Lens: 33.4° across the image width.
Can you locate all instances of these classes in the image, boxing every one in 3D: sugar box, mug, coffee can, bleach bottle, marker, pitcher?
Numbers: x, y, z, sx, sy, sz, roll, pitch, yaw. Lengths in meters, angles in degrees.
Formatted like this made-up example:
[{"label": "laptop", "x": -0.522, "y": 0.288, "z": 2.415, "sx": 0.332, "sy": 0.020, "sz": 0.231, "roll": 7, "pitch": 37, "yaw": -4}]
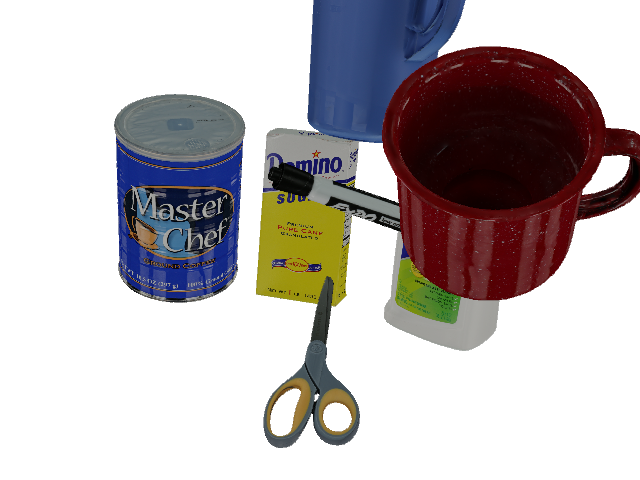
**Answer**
[{"label": "sugar box", "x": -0.015, "y": -0.025, "z": 1.119, "sx": 0.093, "sy": 0.176, "sz": 0.048, "roll": 7, "pitch": 16, "yaw": 14}, {"label": "mug", "x": 0.088, "y": -0.027, "z": 0.480, "sx": 0.117, "sy": 0.093, "sz": 0.081, "roll": -6, "pitch": -33, "yaw": 2}, {"label": "coffee can", "x": -0.116, "y": -0.035, "z": 0.878, "sx": 0.103, "sy": 0.140, "sz": 0.103, "roll": 4, "pitch": 34, "yaw": -3}, {"label": "bleach bottle", "x": 0.110, "y": -0.035, "z": 0.905, "sx": 0.103, "sy": 0.251, "sz": 0.067, "roll": 20, "pitch": 33, "yaw": 34}, {"label": "marker", "x": 0.021, "y": -0.027, "z": 0.714, "sx": 0.121, "sy": 0.020, "sz": 0.020, "roll": 18, "pitch": -6, "yaw": -20}, {"label": "pitcher", "x": 0.059, "y": -0.211, "z": 0.942, "sx": 0.145, "sy": 0.243, "sz": 0.149, "roll": 8, "pitch": 15, "yaw": 7}]

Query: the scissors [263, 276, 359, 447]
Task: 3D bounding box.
[{"label": "scissors", "x": 0.012, "y": 0.117, "z": 1.011, "sx": 0.096, "sy": 0.016, "sz": 0.201, "roll": 16, "pitch": 50, "yaw": 17}]
